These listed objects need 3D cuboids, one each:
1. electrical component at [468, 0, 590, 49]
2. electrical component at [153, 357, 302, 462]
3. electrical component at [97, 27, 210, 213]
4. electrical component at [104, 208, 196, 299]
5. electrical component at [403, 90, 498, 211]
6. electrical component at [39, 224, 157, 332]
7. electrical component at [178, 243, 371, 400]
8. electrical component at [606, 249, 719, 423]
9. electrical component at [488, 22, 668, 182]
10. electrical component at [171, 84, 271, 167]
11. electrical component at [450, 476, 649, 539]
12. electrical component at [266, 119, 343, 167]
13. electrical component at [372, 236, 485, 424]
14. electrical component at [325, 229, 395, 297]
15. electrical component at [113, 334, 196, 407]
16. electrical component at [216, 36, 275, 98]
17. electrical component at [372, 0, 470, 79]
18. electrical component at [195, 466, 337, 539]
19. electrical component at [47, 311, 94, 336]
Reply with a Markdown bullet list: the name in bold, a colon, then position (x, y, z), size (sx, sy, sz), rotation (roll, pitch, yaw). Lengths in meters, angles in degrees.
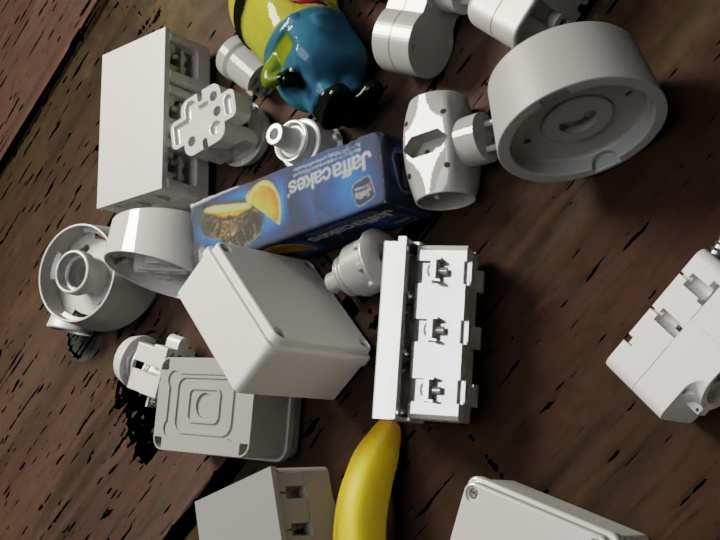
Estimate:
- **electrical component**: position (0.122, -0.200, 0.744), size (0.059, 0.054, 0.095), rotation (42, 107, 37)
- **electrical component**: position (-0.105, 0.110, 0.860), size (0.113, 0.057, 0.078), rotation (-3, 78, 39)
- **electrical component**: position (-0.184, -0.129, 0.976), size (0.089, 0.062, 0.150), rotation (-12, 73, 37)
- **electrical component**: position (-0.167, -0.012, 0.916), size (0.099, 0.099, 0.064), rotation (-14, 65, 37)
- **electrical component**: position (0.073, -0.089, 0.766), size (0.079, 0.043, 0.077), rotation (-14, 71, 37)
- **electrical component**: position (-0.241, 0.006, 0.981), size (0.099, 0.064, 0.099), rotation (-5, 78, 27)
- **electrical component**: position (-0.064, 0.040, 0.809), size (0.056, 0.109, 0.108), rotation (-52, 53, 22)
- **electrical component**: position (0.200, 0.043, 0.627), size (0.089, 0.050, 0.055), rotation (-54, 52, 17)
- **electrical component**: position (0.133, -0.111, 0.683), size (0.108, 0.108, 0.060), rotation (-30, 56, 31)
- **electrical component**: position (-0.114, -0.121, 0.920), size (0.078, 0.057, 0.058), rotation (-24, 66, 34)
- **electrical component**: position (0.108, 0.196, 0.665), size (0.109, 0.056, 0.108), rotation (16, 90, 41)
- **electrical component**: position (-0.047, -0.100, 0.856), size (0.048, 0.062, 0.048), rotation (-10, 74, 38)
- **electrical component**: position (0.048, 0.044, 0.742), size (0.063, 0.079, 0.121), rotation (1, 80, 18)
- **electrical component**: position (0.000, 0.000, 0.808), size (0.062, 0.048, 0.048), rotation (-27, 64, 40)
- **electrical component**: position (-0.181, 0.084, 0.937), size (0.055, 0.048, 0.066), rotation (14, 89, 33)
- **electrical component**: position (-0.096, -0.175, 0.929), size (0.046, 0.040, 0.040), rotation (44, 108, 31)
- **electrical component**: position (0.065, -0.209, 0.794), size (0.074, 0.052, 0.138), rotation (20, 94, 40)
- **electrical component**: position (-0.055, 0.245, 0.773), size (0.105, 0.060, 0.186), rotation (-32, 61, 44)
- **electrical component**: position (-0.270, 0.027, 1.027), size (0.044, 0.044, 0.065), rotation (3, 77, 40)
